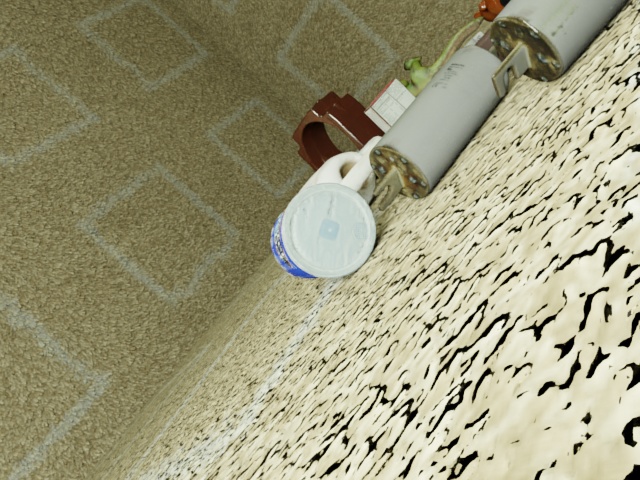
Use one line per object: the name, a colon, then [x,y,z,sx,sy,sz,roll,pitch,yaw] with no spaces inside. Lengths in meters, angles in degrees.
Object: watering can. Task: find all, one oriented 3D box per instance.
watering can: [0.003,-0.043,0.849,0.355,0.104,0.220,-54,6,-36]

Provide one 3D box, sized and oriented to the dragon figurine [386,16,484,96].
dragon figurine: [0.264,-0.377,1.330,0.403,0.121,0.248,-43,25,49]
